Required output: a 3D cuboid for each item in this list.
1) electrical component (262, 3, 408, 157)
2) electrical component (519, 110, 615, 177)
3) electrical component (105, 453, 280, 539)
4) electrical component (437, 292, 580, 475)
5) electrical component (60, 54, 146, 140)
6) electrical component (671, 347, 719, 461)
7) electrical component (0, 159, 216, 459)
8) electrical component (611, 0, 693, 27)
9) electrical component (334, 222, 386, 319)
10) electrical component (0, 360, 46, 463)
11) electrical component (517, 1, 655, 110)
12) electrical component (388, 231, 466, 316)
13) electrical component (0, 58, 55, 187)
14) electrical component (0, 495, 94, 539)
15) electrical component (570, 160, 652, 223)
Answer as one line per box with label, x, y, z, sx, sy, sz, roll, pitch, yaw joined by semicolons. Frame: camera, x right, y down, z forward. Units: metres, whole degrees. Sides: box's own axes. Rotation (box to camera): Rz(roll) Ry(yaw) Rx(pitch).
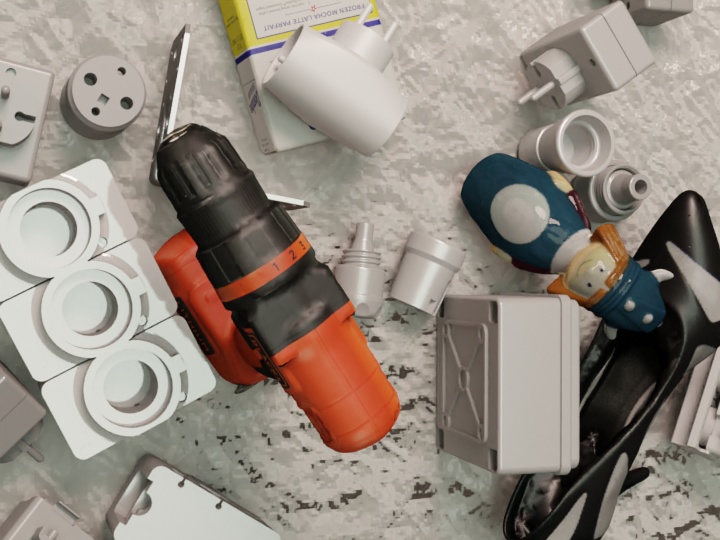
electrical component;-0.006;-0.122;0.645;0.077;0.044;0.079;33;82;-17
electrical component;0.136;-0.082;0.729;0.044;0.065;0.044;0;90;-20
electrical component;-0.102;0.155;0.649;0.089;0.056;0.050;35;79;-16
electrical component;0.092;0.069;0.690;0.056;0.109;0.108;0;90;-16
electrical component;-0.152;-0.101;0.634;0.045;0.055;0.045;0;91;-20
electrical component;0.276;0.078;0.771;0.079;0.063;0.121;31;77;-58
electrical component;-0.159;0.022;0.627;0.089;0.062;0.150;-28;99;-17
electrical component;0.189;-0.211;0.757;0.077;0.047;0.065;-1;90;-19
electrical component;0.000;0.000;0.697;0.035;0.035;0.061;9;84;-19
electrical component;-0.208;0.084;0.613;0.047;0.066;0.076;-45;132;-14
electrical component;0.138;-0.132;0.720;0.076;0.083;0.047;-36;101;-16
electrical component;0.043;0.003;0.710;0.040;0.040;0.046;24;87;-17
electrical component;-0.202;-0.086;0.605;0.047;0.077;0.065;13;85;-19
electrical component;-0.164;0.191;0.623;0.121;0.079;0.063;44;55;-14
electrical component;0.177;-0.055;0.744;0.043;0.062;0.043;0;90;-19
